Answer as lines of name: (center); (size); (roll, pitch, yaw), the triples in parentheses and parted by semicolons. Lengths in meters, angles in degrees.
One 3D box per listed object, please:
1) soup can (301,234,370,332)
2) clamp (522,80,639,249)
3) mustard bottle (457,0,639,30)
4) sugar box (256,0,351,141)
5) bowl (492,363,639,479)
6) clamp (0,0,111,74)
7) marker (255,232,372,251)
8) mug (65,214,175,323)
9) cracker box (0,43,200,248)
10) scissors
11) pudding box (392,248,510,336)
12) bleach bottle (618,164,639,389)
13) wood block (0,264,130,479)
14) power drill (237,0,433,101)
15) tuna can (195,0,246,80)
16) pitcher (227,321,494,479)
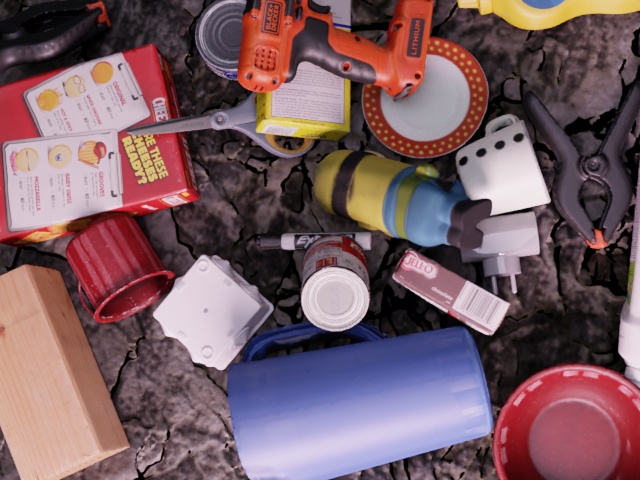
soup can: (0.015, 0.041, 1.050); (0.068, 0.102, 0.068); (0, 107, 1)
clamp: (0.260, -0.078, 1.069); (0.120, 0.039, 0.171); (3, 84, 12)
mustard bottle: (0.235, -0.265, 1.085); (0.192, 0.058, 0.096); (-10, 74, 8)
sugar box: (-0.017, -0.196, 1.104); (0.093, 0.048, 0.176); (5, 77, -19)
bowl: (0.247, 0.199, 1.028); (0.162, 0.055, 0.162); (-1, 83, 8)
clamp: (-0.330, -0.207, 1.145); (0.210, 0.036, 0.164); (-13, 44, 1)
marker: (-0.007, 0.001, 1.109); (0.121, 0.020, 0.020); (0, 83, 9)
mug: (-0.216, 0.034, 1.110); (0.117, 0.093, 0.081); (-45, 70, 38)
cracker box: (-0.250, -0.097, 1.133); (0.214, 0.072, 0.164); (-14, 82, 6)
scissors: (-0.089, -0.109, 1.100); (0.201, 0.016, 0.096); (-26, 92, -19)
pudding box: (0.129, 0.052, 1.047); (0.113, 0.090, 0.039); (31, 90, 10)
bleach bottle: (0.327, 0.018, 1.027); (0.068, 0.102, 0.251); (9, 91, 16)
wood block: (-0.286, 0.139, 1.099); (0.091, 0.090, 0.206); (-25, 80, 6)
power drill: (0.015, -0.224, 1.063); (0.187, 0.057, 0.184); (10, 82, -12)
tuna can: (-0.090, -0.217, 1.141); (0.086, 0.033, 0.086); (-1, 83, 8)
pitcher: (0.036, 0.152, 1.038); (0.243, 0.145, 0.149); (-13, 93, 3)
